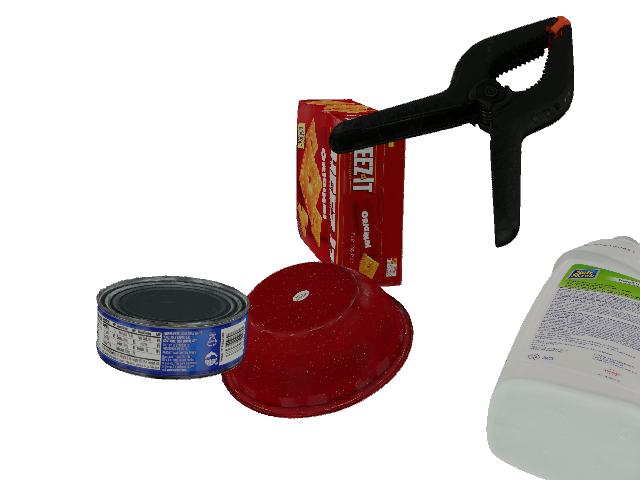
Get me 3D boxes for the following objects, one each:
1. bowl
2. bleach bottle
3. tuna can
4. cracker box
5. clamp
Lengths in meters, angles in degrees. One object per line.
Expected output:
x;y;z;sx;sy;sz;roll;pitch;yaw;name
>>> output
-0.009;0.066;0.856;0.162;0.055;0.162;-11;34;7;bowl
0.185;0.061;0.690;0.103;0.068;0.250;14;29;19;bleach bottle
-0.084;0.048;0.605;0.086;0.034;0.086;4;14;-1;tuna can
0.027;-0.057;1.118;0.072;0.164;0.214;-3;14;-11;cracker box
0.133;-0.093;0.806;0.165;0.209;0.036;40;-22;28;clamp
